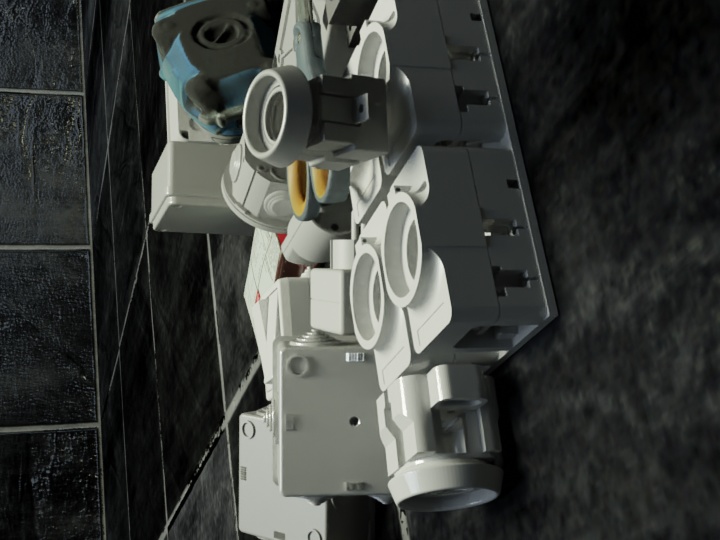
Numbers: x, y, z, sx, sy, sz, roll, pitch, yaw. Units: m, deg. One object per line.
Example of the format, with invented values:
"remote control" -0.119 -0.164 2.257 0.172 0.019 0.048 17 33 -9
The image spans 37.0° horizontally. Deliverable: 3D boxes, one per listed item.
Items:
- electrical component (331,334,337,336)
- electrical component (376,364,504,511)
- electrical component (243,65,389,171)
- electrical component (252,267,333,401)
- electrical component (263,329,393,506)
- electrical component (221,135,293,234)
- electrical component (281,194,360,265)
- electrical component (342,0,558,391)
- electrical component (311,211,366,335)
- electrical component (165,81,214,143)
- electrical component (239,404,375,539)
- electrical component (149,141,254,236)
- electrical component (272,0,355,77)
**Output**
"electrical component" -0.002 0.067 0.672 0.047 0.055 0.055 172 97 -68
"electrical component" 0.041 0.088 0.540 0.078 0.058 0.057 124 145 -60
"electrical component" -0.022 -0.072 0.516 0.066 0.055 0.048 -12 79 54
"electrical component" -0.042 0.044 0.779 0.062 0.061 0.096 141 126 -67
"electrical component" -0.005 0.083 0.615 0.048 0.100 0.099 -171 81 -84
"electrical component" -0.060 -0.071 0.802 0.051 0.080 0.080 117 148 -46
"electrical component" -0.028 -0.029 0.765 0.081 0.043 0.043 128 138 -62
"electrical component" 0.033 -0.042 0.555 0.105 0.060 0.186 124 141 -59
"electrical component" 0.000 0.000 0.674 0.066 0.047 0.076 -177 87 -71
"electrical component" -0.153 -0.170 1.079 0.057 0.078 0.113 147 121 -65
"electrical component" -0.038 0.140 0.730 0.100 0.048 0.099 3 94 41
"electrical component" -0.125 -0.070 0.950 0.109 0.109 0.056 149 122 -69
"electrical component" -0.015 -0.147 0.702 0.108 0.056 0.108 -110 27 -45
